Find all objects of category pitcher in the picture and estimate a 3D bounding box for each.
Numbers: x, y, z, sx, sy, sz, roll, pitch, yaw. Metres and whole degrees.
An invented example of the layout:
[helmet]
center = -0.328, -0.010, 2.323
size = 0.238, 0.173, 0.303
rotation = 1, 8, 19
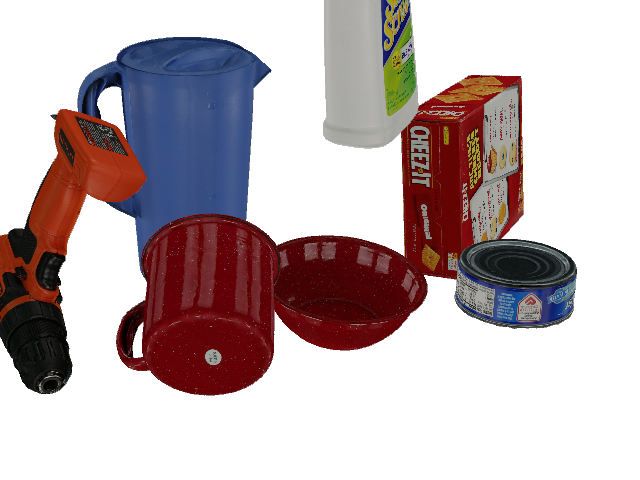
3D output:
[pitcher]
center = -0.141, -0.073, 1.062
size = 0.149, 0.243, 0.144
rotation = 12, 27, 20

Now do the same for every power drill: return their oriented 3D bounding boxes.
[power drill]
center = -0.208, 0.005, 0.850
size = 0.057, 0.188, 0.185
rotation = 17, 25, -38

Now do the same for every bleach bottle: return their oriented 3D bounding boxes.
[bleach bottle]
center = 0.037, -0.211, 0.896
size = 0.068, 0.251, 0.102
rotation = 11, 35, 26

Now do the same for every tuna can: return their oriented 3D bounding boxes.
[tuna can]
center = 0.141, 0.029, 0.770
size = 0.086, 0.034, 0.086
rotation = 1, 23, -1

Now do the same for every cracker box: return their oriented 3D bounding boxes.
[cracker box]
center = 0.152, -0.074, 1.121
size = 0.072, 0.164, 0.213
rotation = 5, 21, 26

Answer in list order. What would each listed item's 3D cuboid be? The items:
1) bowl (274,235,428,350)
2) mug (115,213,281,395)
[bowl]
center = 0.018, 0.056, 1.012
size = 0.162, 0.055, 0.162
rotation = 5, 29, -3
[mug]
center = -0.081, 0.048, 0.682
size = 0.117, 0.081, 0.093
rotation = -21, -48, 16
